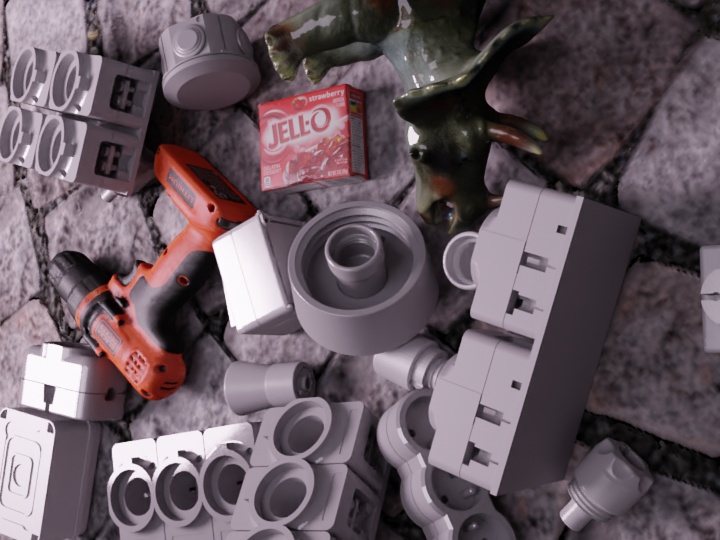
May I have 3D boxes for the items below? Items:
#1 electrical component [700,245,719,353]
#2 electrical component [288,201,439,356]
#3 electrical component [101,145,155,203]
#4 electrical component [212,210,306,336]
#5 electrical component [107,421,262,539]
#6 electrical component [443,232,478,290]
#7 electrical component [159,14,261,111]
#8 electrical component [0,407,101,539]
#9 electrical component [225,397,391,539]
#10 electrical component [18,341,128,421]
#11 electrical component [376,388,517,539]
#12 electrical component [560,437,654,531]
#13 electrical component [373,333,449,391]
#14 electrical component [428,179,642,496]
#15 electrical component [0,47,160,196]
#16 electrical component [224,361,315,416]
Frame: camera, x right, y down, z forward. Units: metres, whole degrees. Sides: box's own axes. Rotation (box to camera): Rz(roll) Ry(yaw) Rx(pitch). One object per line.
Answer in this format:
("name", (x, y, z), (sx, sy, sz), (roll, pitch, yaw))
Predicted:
("electrical component", (0.228, 0.016, 0.643), (0.047, 0.077, 0.065), (-4, 84, 32))
("electrical component", (0.000, 0.000, 0.770), (0.108, 0.060, 0.108), (-5, 56, 8))
("electrical component", (-0.208, -0.082, 0.956), (0.061, 0.035, 0.035), (-40, 66, 26))
("electrical component", (-0.073, 0.000, 0.846), (0.061, 0.062, 0.096), (-27, 72, 28))
("electrical component", (-0.127, 0.175, 0.865), (0.150, 0.062, 0.089), (-14, 79, 31))
("electrical component", (0.086, -0.005, 0.754), (0.040, 0.046, 0.040), (-3, 84, 32))
("electrical component", (-0.125, -0.169, 0.884), (0.080, 0.080, 0.051), (-24, 69, 29))
("electrical component", (-0.285, 0.182, 0.968), (0.078, 0.057, 0.113), (9, 91, 33))
("electrical component", (-0.040, 0.172, 0.769), (0.089, 0.061, 0.150), (-9, 50, 32))
("electrical component", (-0.255, 0.097, 0.959), (0.095, 0.054, 0.059), (7, 90, 33))
("electrical component", (0.053, 0.158, 0.758), (0.138, 0.052, 0.073), (66, 151, 15))
("electrical component", (0.156, 0.143, 0.698), (0.043, 0.043, 0.062), (48, 112, 26))
("electrical component", (0.046, 0.070, 0.776), (0.078, 0.040, 0.040), (25, 99, 31))
("electrical component", (0.111, 0.042, 0.698), (0.060, 0.105, 0.186), (19, 96, 33))
("electrical component", (-0.255, -0.134, 0.942), (0.186, 0.060, 0.105), (18, 95, 51))
("electrical component", (-0.069, 0.091, 0.848), (0.065, 0.044, 0.044), (-7, 82, 27))
